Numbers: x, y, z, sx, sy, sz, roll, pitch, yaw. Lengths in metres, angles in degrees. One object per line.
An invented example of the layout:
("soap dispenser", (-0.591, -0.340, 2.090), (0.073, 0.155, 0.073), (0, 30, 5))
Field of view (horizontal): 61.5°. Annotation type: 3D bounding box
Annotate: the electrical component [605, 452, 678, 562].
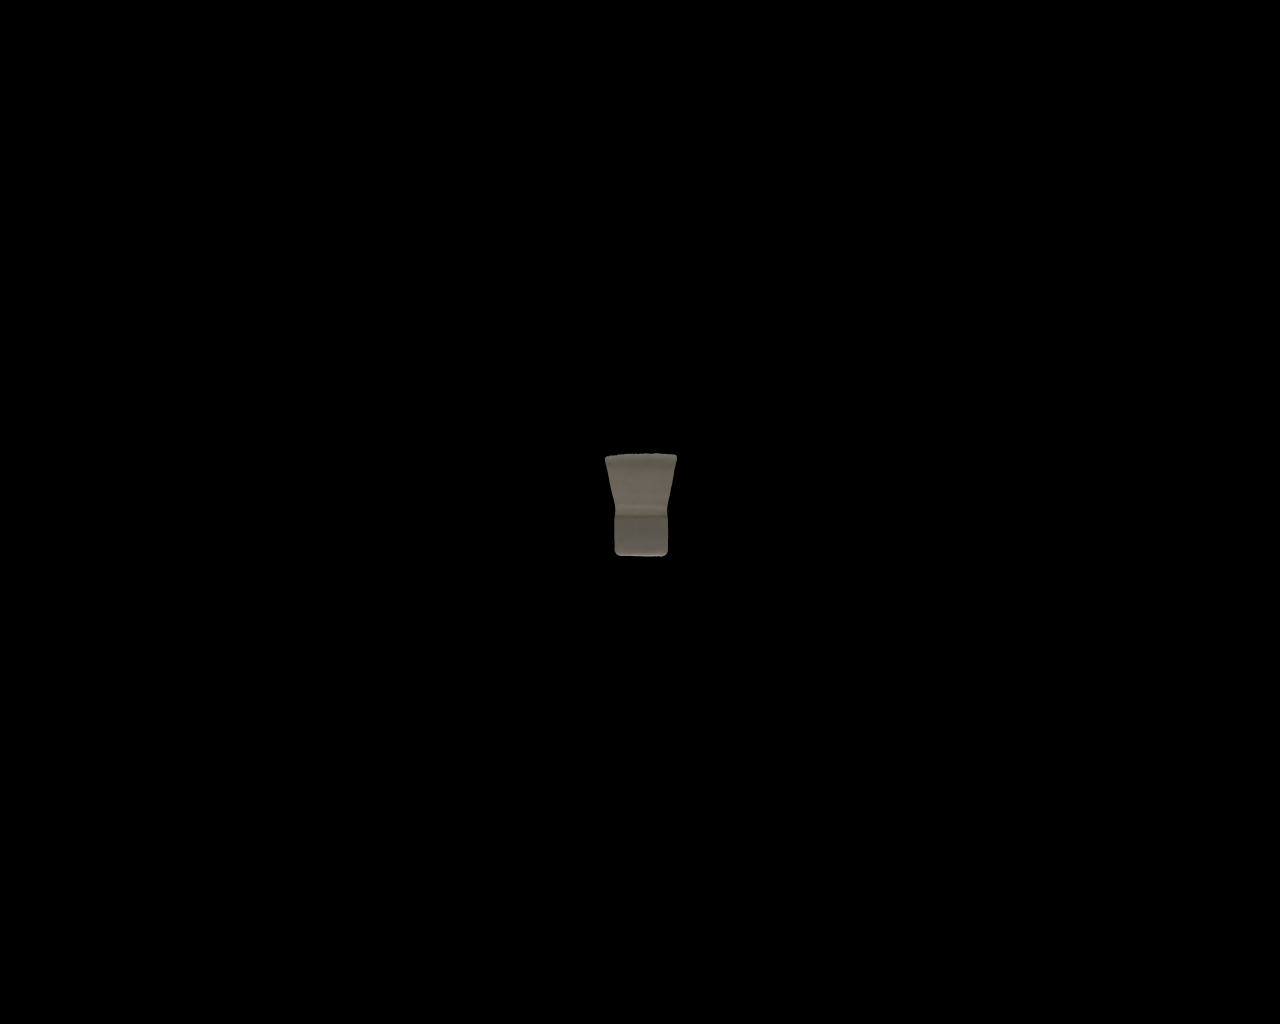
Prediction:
("electrical component", (0.001, -0.003, 0.650), (0.044, 0.065, 0.044), (0, 0, 0))
